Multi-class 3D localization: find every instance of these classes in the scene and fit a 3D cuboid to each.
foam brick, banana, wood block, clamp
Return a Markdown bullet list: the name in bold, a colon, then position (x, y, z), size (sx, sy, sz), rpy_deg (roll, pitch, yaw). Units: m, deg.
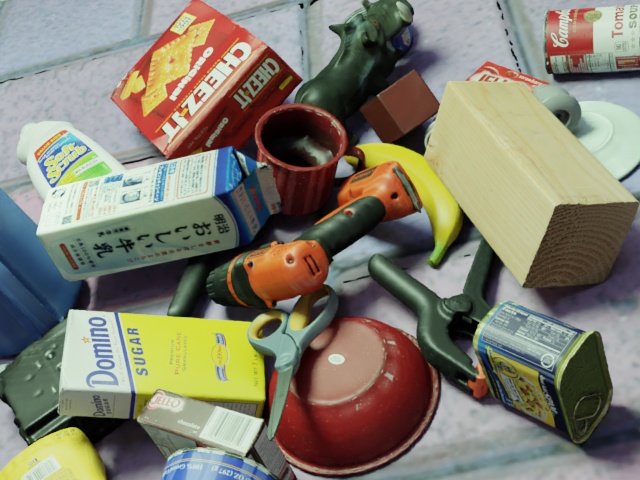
- **foam brick**: position (0.084, -0.138, 1.122), size (0.053, 0.051, 0.078), rpy_deg (-35, 4, -13)
- **banana**: position (0.092, -0.054, 1.073), size (0.069, 0.037, 0.198), rpy_deg (-29, 43, -6)
- **wood block**: position (0.187, -0.056, 0.978), size (0.090, 0.091, 0.206), rpy_deg (-3, 37, -23)
- **clamp**: position (0.126, 0.061, 0.943), size (0.120, 0.039, 0.171), rpy_deg (-19, 50, -10)
- **clamp**: position (-0.127, -0.008, 1.120), size (0.165, 0.036, 0.209), rpy_deg (26, 59, 39)

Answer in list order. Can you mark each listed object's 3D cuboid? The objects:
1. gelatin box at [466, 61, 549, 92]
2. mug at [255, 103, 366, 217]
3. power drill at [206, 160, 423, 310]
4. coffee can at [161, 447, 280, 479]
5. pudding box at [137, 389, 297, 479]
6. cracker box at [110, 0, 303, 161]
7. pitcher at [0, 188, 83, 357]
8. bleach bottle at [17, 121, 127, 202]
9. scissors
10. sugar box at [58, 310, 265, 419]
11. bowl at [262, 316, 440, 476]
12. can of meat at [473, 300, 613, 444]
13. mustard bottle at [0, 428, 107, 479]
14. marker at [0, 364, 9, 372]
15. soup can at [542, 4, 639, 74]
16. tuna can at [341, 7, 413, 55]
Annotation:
- **gelatin box**: position (0.188, -0.149, 1.131), size (0.073, 0.030, 0.089), rpy_deg (-41, 46, -18)
- **mug**: position (-0.011, -0.078, 1.090), size (0.117, 0.081, 0.093), rpy_deg (2, 51, -8)
- **power drill**: position (-0.007, 0.001, 1.009), size (0.187, 0.057, 0.185), rpy_deg (-38, 13, -30)
- **coffee can**: position (-0.091, 0.245, 0.809), size (0.103, 0.103, 0.140), rpy_deg (-1, 47, 22)
- **pudding box**: position (-0.085, 0.173, 0.887), size (0.114, 0.090, 0.039), rpy_deg (13, 55, 31)
- **cracker box**: position (-0.137, -0.172, 1.209), size (0.164, 0.072, 0.214), rpy_deg (-49, 37, 1)
- **pitcher**: position (-0.347, 0.001, 1.053), size (0.149, 0.242, 0.145), rpy_deg (-12, 46, 21)
- **bleach bottle**: position (-0.296, -0.076, 1.242), size (0.102, 0.068, 0.251), rpy_deg (-38, 43, -15)
- **scissors**: position (-0.041, 0.103, 0.894), size (0.096, 0.016, 0.201), rpy_deg (-16, 26, 32)
- **sugar box**: position (-0.139, 0.113, 0.949), size (0.176, 0.048, 0.093), rpy_deg (6, 43, -12)
- **bowl**: position (0.019, 0.120, 0.920), size (0.162, 0.055, 0.162), rpy_deg (-12, 44, 11)
- **can of meat**: position (0.175, 0.102, 0.840), size (0.084, 0.102, 0.057), rpy_deg (23, 60, 40)
- **mustard bottle**: position (-0.198, 0.244, 0.886), size (0.096, 0.058, 0.192), rpy_deg (-35, 44, -16)
- **marker**: position (-0.370, 0.145, 1.084), size (0.121, 0.020, 0.020), rpy_deg (-12, 44, 12)
- **soup can**: position (0.290, -0.211, 1.122), size (0.102, 0.068, 0.068), rpy_deg (1, 48, 22)
- **tuna can**: position (0.067, -0.245, 1.273), size (0.086, 0.033, 0.086), rpy_deg (-12, 44, 12)
